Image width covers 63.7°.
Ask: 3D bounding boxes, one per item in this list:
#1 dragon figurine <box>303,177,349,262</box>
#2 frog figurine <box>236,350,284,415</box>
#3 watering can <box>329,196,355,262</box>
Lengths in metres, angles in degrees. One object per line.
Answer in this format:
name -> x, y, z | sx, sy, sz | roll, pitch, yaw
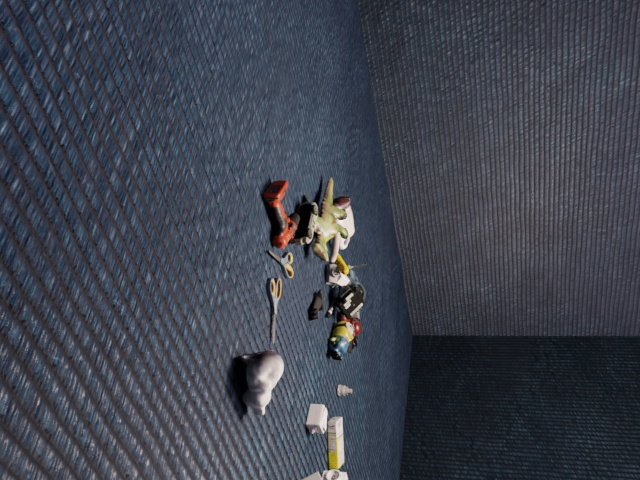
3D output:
dragon figurine -> 0.006, -0.100, 1.994 | 0.240, 0.121, 0.418 | 36, 43, -57
frog figurine -> -0.149, 0.374, 1.346 | 0.136, 0.123, 0.161 | 98, -20, -79
watering can -> 0.082, -0.058, 2.193 | 0.353, 0.104, 0.221 | -55, 138, -65
